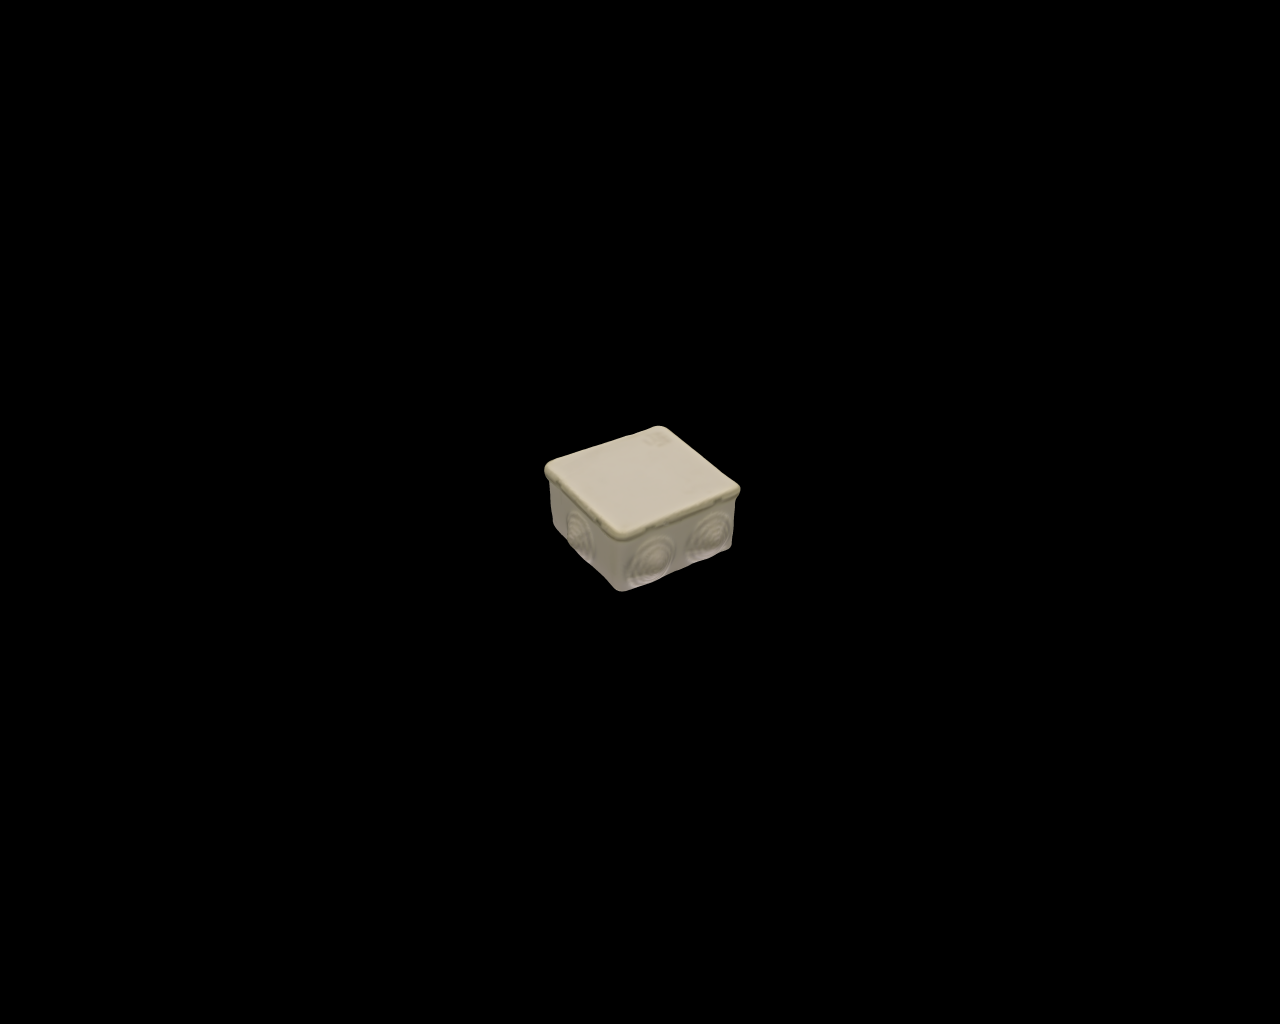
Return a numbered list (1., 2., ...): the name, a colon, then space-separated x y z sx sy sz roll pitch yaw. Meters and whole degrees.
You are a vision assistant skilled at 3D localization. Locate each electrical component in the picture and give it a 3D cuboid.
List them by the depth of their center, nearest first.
1. electrical component: 0.001 -0.003 0.650 0.100 0.048 0.100 -21 41 -26
